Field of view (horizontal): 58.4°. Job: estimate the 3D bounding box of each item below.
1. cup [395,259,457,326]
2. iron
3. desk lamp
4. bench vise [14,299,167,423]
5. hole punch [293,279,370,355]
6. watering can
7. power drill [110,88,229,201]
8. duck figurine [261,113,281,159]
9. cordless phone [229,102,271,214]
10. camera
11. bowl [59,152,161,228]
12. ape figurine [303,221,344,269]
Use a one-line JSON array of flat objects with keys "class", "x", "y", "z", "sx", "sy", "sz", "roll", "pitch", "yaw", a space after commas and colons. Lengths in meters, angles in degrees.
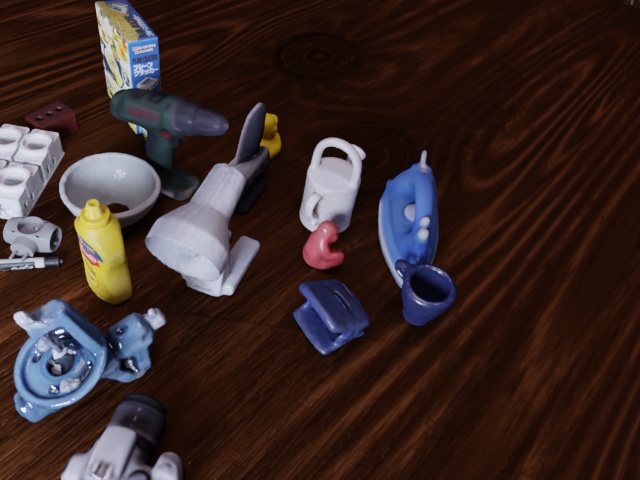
[{"class": "cup", "x": 0.164, "y": 0.094, "z": 0.972, "sx": 0.117, "sy": 0.095, "sz": 0.092, "roll": 40, "pitch": 53, "yaw": 22}, {"class": "iron", "x": 0.180, "y": -0.041, "z": 1.062, "sx": 0.118, "sy": 0.141, "sz": 0.258, "roll": 9, "pitch": 48, "yaw": -5}, {"class": "desk lamp", "x": -0.175, "y": -0.005, "z": 0.904, "sx": 0.118, "sy": 0.213, "sz": 0.203, "roll": 20, "pitch": 48, "yaw": 6}, {"class": "bench vise", "x": -0.313, "y": 0.126, "z": 0.755, "sx": 0.121, "sy": 0.220, "sz": 0.208, "roll": 32, "pitch": 50, "yaw": 16}, {"class": "hole punch", "x": 0.021, "y": 0.111, "z": 0.928, "sx": 0.101, "sy": 0.091, "sz": 0.108, "roll": -23, "pitch": 57, "yaw": -29}, {"class": "watering can", "x": 0.025, "y": -0.113, "z": 1.057, "sx": 0.101, "sy": 0.194, "sz": 0.173, "roll": 13, "pitch": 48, "yaw": 0}, {"class": "power drill", "x": -0.268, "y": -0.177, "z": 1.039, "sx": 0.229, "sy": 0.208, "sz": 0.076, "roll": 23, "pitch": 48, "yaw": 8}, {"class": "duck figurine", "x": -0.117, "y": -0.221, "z": 1.194, "sx": 0.077, "sy": 0.086, "sz": 0.105, "roll": 23, "pitch": 48, "yaw": 8}, {"class": "cordless phone", "x": -0.147, "y": -0.156, "z": 1.063, "sx": 0.094, "sy": 0.185, "sz": 0.148, "roll": 20, "pitch": 48, "yaw": 6}, {"class": "camera", "x": -0.232, "y": 0.269, "z": 0.727, "sx": 0.143, "sy": 0.101, "sz": 0.137, "roll": 15, "pitch": 48, "yaw": 1}, {"class": "bowl", "x": -0.368, "y": -0.075, "z": 1.018, "sx": 0.167, "sy": 0.075, "sz": 0.167, "roll": 6, "pitch": 48, "yaw": -7}, {"class": "ape figurine", "x": 0.009, "y": 0.004, "z": 1.019, "sx": 0.076, "sy": 0.092, "sz": 0.077, "roll": -4, "pitch": 50, "yaw": -15}]
